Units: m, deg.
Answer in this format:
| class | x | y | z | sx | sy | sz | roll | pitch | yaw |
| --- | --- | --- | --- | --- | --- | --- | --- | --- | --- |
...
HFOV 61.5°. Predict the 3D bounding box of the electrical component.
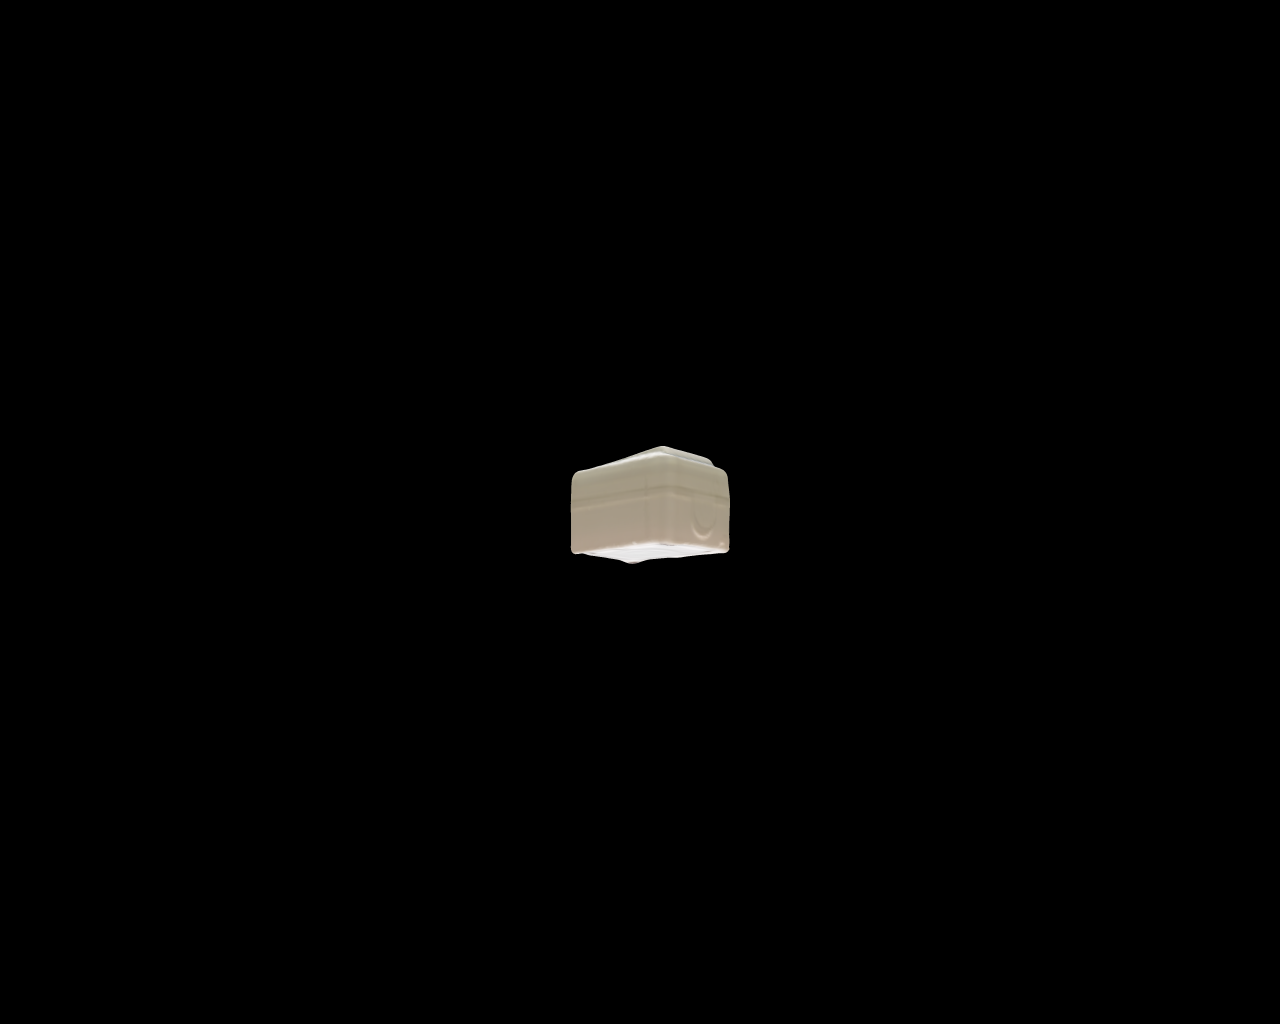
| class | x | y | z | sx | sy | sz | roll | pitch | yaw |
| --- | --- | --- | --- | --- | --- | --- | --- | --- | --- |
| electrical component | 0.001 | -0.003 | 0.650 | 0.096 | 0.061 | 0.062 | -8 | -13 | 39 |
